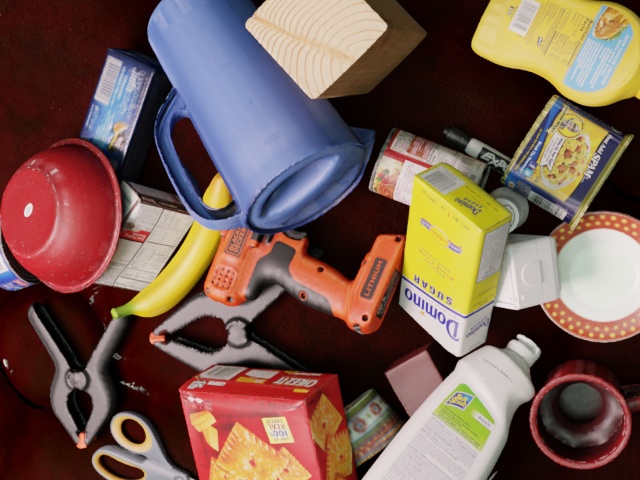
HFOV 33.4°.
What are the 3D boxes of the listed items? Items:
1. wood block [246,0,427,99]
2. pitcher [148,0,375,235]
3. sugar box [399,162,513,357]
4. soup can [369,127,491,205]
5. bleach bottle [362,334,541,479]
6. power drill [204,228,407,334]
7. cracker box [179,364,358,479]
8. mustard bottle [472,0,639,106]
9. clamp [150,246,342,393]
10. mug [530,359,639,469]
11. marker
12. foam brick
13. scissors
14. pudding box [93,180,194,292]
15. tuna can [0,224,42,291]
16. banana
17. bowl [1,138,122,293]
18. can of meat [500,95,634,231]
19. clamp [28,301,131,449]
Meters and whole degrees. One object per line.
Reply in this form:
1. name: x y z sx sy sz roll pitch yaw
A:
1. wood block: 0.022 -0.192 0.976 0.090 0.206 0.091 -43 87 17
2. pitcher: -0.077 -0.130 1.022 0.145 0.148 0.243 -48 64 34
3. sugar box: 0.123 0.021 1.004 0.093 0.048 0.176 43 145 34
4. soup can: 0.108 -0.061 1.045 0.102 0.068 0.068 22 104 10
5. bleach bottle: 0.130 0.197 1.013 0.102 0.068 0.250 39 76 13
6. power drill: -0.007 0.001 1.072 0.188 0.057 0.184 20 87 18
7. cracker box: -0.045 0.240 1.087 0.164 0.072 0.214 0 108 35
8. mustard bottle: 0.246 -0.179 0.994 0.192 0.058 0.096 28 99 10
9. clamp: -0.079 0.086 1.136 0.210 0.036 0.164 2 96 13
10. mug: 0.264 0.160 1.031 0.117 0.081 0.093 -19 94 17
11. marker: 0.174 -0.078 1.050 0.121 0.020 0.020 32 105 9
12. foam brick: 0.110 0.150 1.087 0.053 0.051 0.078 -30 90 18
13. scissors: -0.160 0.248 1.195 0.202 0.016 0.096 7 101 14
14. pudding box: -0.194 -0.001 1.124 0.114 0.089 0.039 -53 55 17
15. tuna can: -0.335 0.011 1.168 0.034 0.086 0.086 -18 94 19
16. banana: -0.139 0.015 1.126 0.037 0.069 0.198 42 102 21
17. bowl: -0.276 -0.027 1.089 0.162 0.055 0.162 -2 86 37
18. can of meat: 0.231 -0.074 1.005 0.084 0.057 0.102 33 85 10
19. clamp: -0.257 0.146 1.194 0.120 0.039 0.171 -7 100 21
